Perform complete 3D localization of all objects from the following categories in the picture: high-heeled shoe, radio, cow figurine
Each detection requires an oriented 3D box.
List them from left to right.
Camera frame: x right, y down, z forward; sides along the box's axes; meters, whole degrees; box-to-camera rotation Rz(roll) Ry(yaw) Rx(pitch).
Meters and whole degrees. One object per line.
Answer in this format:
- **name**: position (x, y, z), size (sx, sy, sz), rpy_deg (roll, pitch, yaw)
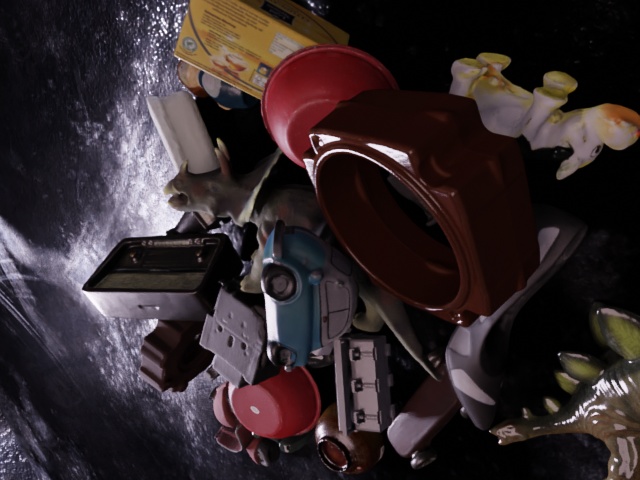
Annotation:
- **radio**: position (-0.244, 0.056, 0.852), size (0.230, 0.131, 0.073), rpy_deg (-1, 133, 23)
- **high-heeled shoe**: position (0.209, 0.087, 0.554), size (0.145, 0.086, 0.248), rpy_deg (-2, 98, 49)
- **cow figurine**: position (0.195, -0.103, 0.494), size (0.168, 0.068, 0.098), rpy_deg (33, 134, 28)

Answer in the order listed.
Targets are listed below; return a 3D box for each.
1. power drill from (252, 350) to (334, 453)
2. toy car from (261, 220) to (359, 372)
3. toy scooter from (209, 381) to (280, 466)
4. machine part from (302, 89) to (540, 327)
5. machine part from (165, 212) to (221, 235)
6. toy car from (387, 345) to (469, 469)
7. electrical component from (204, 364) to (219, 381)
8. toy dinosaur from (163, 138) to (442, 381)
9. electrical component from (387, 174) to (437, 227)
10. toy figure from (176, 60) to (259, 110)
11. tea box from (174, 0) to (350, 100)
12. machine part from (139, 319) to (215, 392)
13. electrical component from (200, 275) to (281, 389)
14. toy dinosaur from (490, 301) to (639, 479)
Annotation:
- **power drill**: position (-0.063, 0.234, 0.865), size (0.232, 0.086, 0.207), rpy_deg (8, 120, 36)
- **toy car**: position (-0.009, 0.060, 0.584), size (0.103, 0.109, 0.161), rpy_deg (-3, 108, 2)
- **toy scooter**: position (-0.156, 0.335, 0.996), size (0.135, 0.075, 0.183), rpy_deg (-7, 111, 43)
- **machine part**: position (0.085, -0.029, 0.493), size (0.202, 0.087, 0.200), rpy_deg (22, 145, 48)
- **machine part**: position (-0.208, -0.032, 0.885), size (0.084, 0.039, 0.139), rpy_deg (46, 131, 2)
- **toy car**: position (0.147, 0.218, 0.700), size (0.089, 0.053, 0.202), rpy_deg (54, 136, 34)
- **electrical component**: position (-0.177, 0.226, 0.964), size (0.021, 0.063, 0.094), rpy_deg (50, 134, 8)
- **toy dinosaur**: position (0.001, 0.002, 0.679), size (0.405, 0.131, 0.192), rpy_deg (25, 119, 19)
- **electrical component**: position (0.111, -0.079, 0.573), size (0.119, 0.048, 0.075), rpy_deg (47, 134, -5)
- **toy figure**: position (-0.146, -0.221, 0.730), size (0.155, 0.057, 0.064), rpy_deg (26, 88, 30)
- **tea box**: position (-0.064, -0.218, 0.599), size (0.169, 0.068, 0.098), rpy_deg (26, 133, -14)
- **machine part**: position (-0.223, 0.173, 0.908), size (0.056, 0.179, 0.179), rpy_deg (30, 127, 21)
- **electrical component**: position (-0.102, 0.132, 0.738), size (0.115, 0.058, 0.134), rpy_deg (28, 110, 33)
- **toy dinosaur**: position (0.349, 0.119, 0.454), size (0.471, 0.105, 0.198), rpy_deg (-27, 89, 39)
